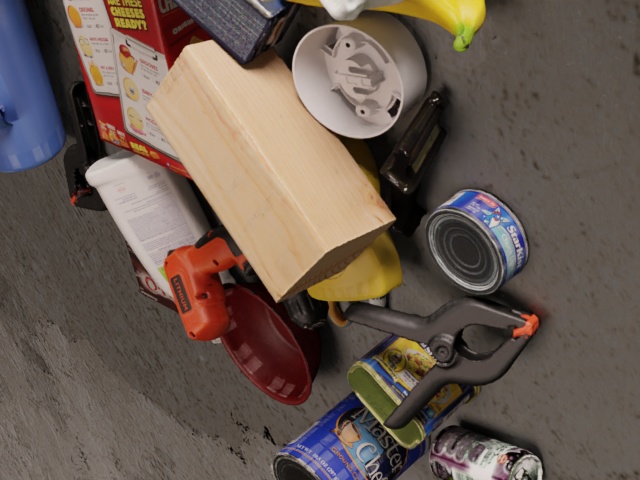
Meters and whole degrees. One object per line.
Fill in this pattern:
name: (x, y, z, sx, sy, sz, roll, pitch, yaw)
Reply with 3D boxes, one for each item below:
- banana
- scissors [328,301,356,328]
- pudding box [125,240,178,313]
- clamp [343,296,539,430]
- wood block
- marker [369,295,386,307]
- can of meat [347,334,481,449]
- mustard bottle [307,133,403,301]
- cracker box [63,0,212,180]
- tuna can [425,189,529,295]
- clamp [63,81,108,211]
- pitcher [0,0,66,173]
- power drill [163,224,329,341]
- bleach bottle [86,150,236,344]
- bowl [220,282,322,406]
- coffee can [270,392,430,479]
banana: (0.054, -0.182, 0.790, 0.198, 0.069, 0.037, 25, 127, 42)
scissors: (-0.007, 0.001, 1.088, 0.096, 0.016, 0.202, 17, 132, 45)
pudding box: (-0.189, 0.044, 1.345, 0.114, 0.039, 0.090, 24, 137, 39)
clamp: (0.110, 0.105, 0.935, 0.172, 0.039, 0.120, -8, 104, 27)
wood block: (-0.044, -0.065, 0.899, 0.206, 0.090, 0.090, 55, 135, 11)
marker: (0.055, 0.039, 1.037, 0.020, 0.020, 0.121, 29, 140, 35)
can of meat: (0.088, 0.137, 1.022, 0.102, 0.083, 0.058, 47, 147, 12)
mustard bottle: (0.012, -0.042, 0.965, 0.096, 0.058, 0.191, -2, 105, 43)
cracker box: (-0.175, -0.185, 1.089, 0.164, 0.072, 0.214, 24, 136, 38)
tuna can: (0.129, 0.002, 0.891, 0.086, 0.033, 0.086, 34, 142, 31)
clamp: (-0.286, -0.101, 1.343, 0.164, 0.036, 0.210, 58, 148, -3)
pitcher: (-0.399, -0.201, 1.310, 0.145, 0.149, 0.243, 15, 135, 32)
power drill: (-0.077, 0.034, 1.098, 0.188, 0.057, 0.184, -37, 66, 40)
bleach bottle: (-0.171, 0.011, 1.240, 0.068, 0.102, 0.251, -85, -27, -69)
bowl: (-0.050, 0.105, 1.202, 0.162, 0.055, 0.162, 34, 142, 31)
coffee can: (0.032, 0.227, 1.124, 0.103, 0.140, 0.103, 33, 142, 31)
